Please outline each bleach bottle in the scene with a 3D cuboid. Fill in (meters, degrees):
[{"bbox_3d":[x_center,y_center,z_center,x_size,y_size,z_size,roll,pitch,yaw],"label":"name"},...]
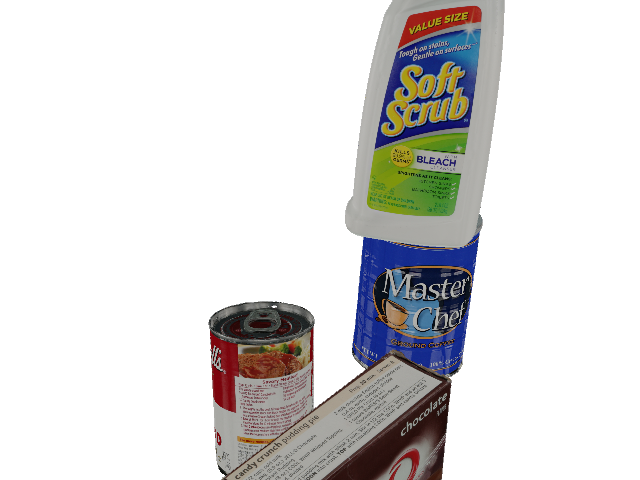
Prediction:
[{"bbox_3d":[0.075,-0.122,0.752,0.102,0.251,0.068,8,26,11],"label":"bleach bottle"}]

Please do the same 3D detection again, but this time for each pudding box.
[{"bbox_3d":[0.009,0.114,0.469,0.039,0.090,0.113,27,43,32],"label":"pudding box"}]

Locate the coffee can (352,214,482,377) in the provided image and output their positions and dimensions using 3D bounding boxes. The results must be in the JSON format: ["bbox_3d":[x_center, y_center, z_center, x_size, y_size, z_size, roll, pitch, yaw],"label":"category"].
[{"bbox_3d":[0.084,0.040,0.952,0.103,0.140,0.103,4,22,-2],"label":"coffee can"}]

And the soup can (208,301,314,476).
[{"bbox_3d":[-0.037,0.099,0.696,0.068,0.102,0.068,-1,18,0],"label":"soup can"}]
